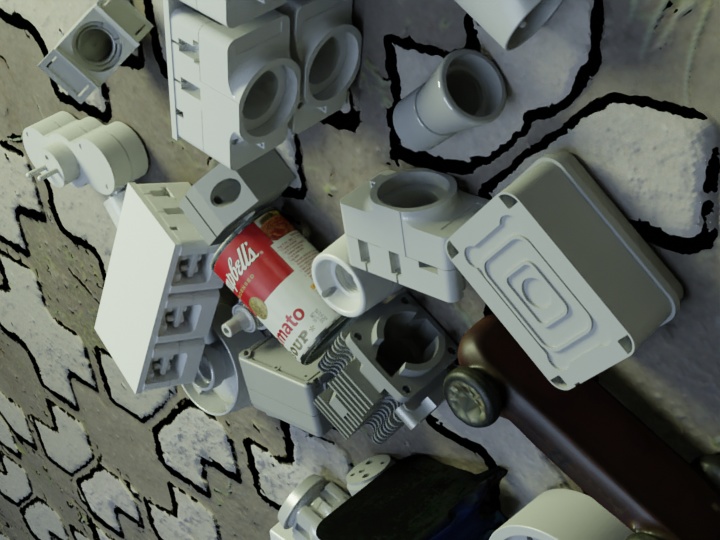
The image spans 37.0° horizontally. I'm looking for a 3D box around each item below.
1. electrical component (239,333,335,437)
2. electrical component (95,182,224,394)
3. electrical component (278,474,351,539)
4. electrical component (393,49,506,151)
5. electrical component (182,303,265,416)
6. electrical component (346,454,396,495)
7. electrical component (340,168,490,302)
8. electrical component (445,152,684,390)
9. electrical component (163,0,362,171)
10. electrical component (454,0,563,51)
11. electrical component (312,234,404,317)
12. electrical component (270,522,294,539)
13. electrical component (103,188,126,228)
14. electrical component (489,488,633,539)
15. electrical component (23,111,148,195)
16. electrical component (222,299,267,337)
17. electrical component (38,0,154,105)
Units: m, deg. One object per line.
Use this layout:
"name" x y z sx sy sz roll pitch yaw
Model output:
"electrical component" -0.038 0.088 0.848 0.096 0.062 0.061 17 131 40
"electrical component" -0.160 0.013 0.885 0.089 0.062 0.150 47 130 38
"electrical component" -0.036 0.220 0.960 0.057 0.058 0.078 37 142 18
"electrical component" 0.048 -0.094 0.617 0.044 0.044 0.065 57 149 -4
"electrical component" -0.118 0.079 0.952 0.099 0.064 0.099 19 118 39
"electrical component" 0.019 0.185 0.878 0.045 0.045 0.055 -11 109 52
"electrical component" 0.036 -0.027 0.676 0.089 0.050 0.055 21 134 38
"electrical component" 0.114 0.000 0.603 0.113 0.057 0.078 51 145 4
"electrical component" -0.053 -0.160 0.620 0.060 0.105 0.186 33 140 27
"electrical component" 0.069 -0.162 0.532 0.077 0.043 0.079 47 144 10
"electrical component" 0.000 0.000 0.743 0.055 0.047 0.055 30 138 31
"electrical component" -0.061 0.277 1.019 0.066 0.077 0.047 26 136 33
"electrical component" -0.195 -0.041 0.941 0.044 0.044 0.065 -24 95 54
"electrical component" 0.147 0.199 0.727 0.108 0.060 0.108 29 138 31
"electrical component" -0.253 -0.095 0.932 0.138 0.074 0.052 15 130 42
"electrical component" -0.084 0.033 0.855 0.035 0.061 0.035 27 136 30
"electrical component" -0.200 -0.169 0.811 0.042 0.081 0.064 44 178 -22
